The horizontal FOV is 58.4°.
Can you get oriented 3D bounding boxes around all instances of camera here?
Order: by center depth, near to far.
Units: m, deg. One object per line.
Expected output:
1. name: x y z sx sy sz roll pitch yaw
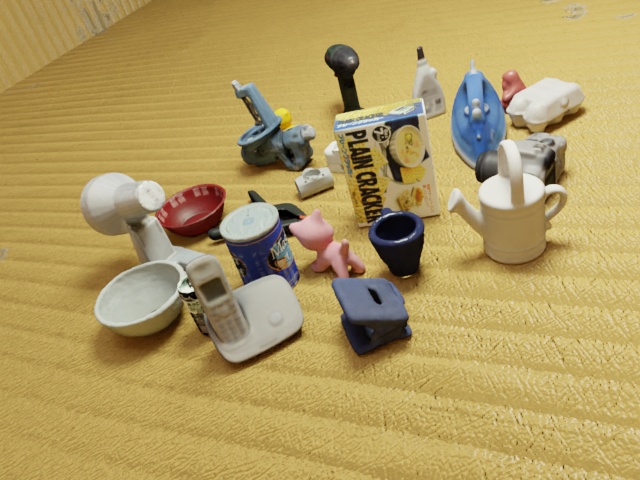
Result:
1. camera: 0.366 -0.144 1.056 0.136 0.101 0.143 14 47 36

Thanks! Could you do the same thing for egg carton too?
1. egg carton: 0.483 -0.291 1.227 0.150 0.069 0.107 -30 38 -17

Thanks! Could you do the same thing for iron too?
1. iron: 0.329 -0.268 1.200 0.118 0.142 0.258 -6 37 16

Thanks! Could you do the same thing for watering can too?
1. watering can: 0.293 -0.062 0.899 0.173 0.194 0.100 -22 36 -7

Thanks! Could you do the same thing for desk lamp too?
1. desk lamp: -0.332 -0.027 1.094 0.202 0.214 0.118 11 45 33

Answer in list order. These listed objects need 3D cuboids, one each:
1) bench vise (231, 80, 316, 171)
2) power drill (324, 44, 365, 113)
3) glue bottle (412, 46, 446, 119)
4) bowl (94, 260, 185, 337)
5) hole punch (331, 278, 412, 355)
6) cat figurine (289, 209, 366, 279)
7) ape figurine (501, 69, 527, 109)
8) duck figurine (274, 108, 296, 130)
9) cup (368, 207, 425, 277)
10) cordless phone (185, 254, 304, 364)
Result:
1. bench vise: -0.110 -0.274 1.323 0.207 0.220 0.121 -7 37 14
2. power drill: 0.071 -0.379 1.396 0.075 0.209 0.229 -20 36 -3
3. glue bottle: 0.247 -0.370 1.341 0.078 0.173 0.037 -19 36 -2
4. bowl: -0.305 0.116 1.014 0.167 0.075 0.167 -11 36 9
5. hole punch: 0.077 0.099 0.863 0.101 0.091 0.108 -21 36 -5
6. cat figurine: 0.009 0.004 0.995 0.067 0.118 0.127 -38 41 -26
7. ape figurine: 0.434 -0.343 1.297 0.075 0.092 0.078 18 49 39
8. duck figurine: -0.085 -0.290 1.449 0.104 0.086 0.078 20 50 40
9. cup: 0.130 0.006 0.961 0.091 0.095 0.117 -19 36 -1
10. cordless phone: -0.116 0.087 0.879 0.148 0.185 0.094 -28 37 -14
